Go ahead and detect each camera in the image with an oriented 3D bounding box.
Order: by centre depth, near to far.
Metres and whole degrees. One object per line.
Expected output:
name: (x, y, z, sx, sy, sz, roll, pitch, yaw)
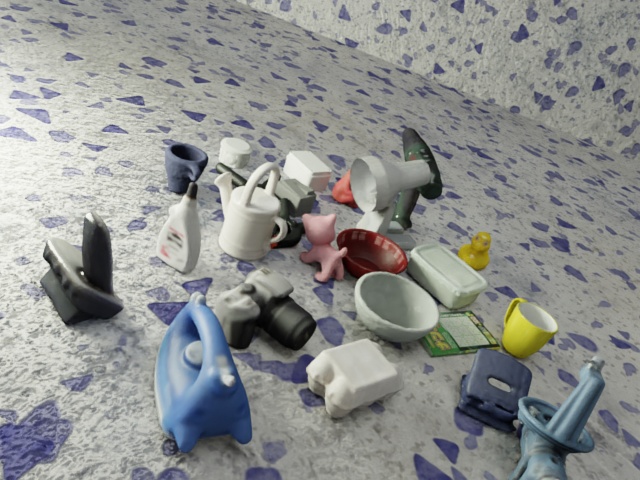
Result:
camera: (-0.081, 0.120, 0.944, 0.136, 0.101, 0.143, 34, 33, 21)

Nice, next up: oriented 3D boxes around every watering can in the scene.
watering can: (-0.134, -0.067, 1.111, 0.173, 0.194, 0.101, 22, 31, 1)

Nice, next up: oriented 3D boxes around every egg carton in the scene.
egg carton: (0.056, 0.217, 0.908, 0.151, 0.069, 0.107, -8, 42, -40)

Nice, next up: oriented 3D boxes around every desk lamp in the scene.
desk lamp: (0.152, -0.090, 1.303, 0.204, 0.213, 0.117, -1, 38, -32)

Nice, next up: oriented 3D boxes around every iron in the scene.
iron: (-0.165, 0.156, 0.798, 0.119, 0.141, 0.257, 2, 36, -29)

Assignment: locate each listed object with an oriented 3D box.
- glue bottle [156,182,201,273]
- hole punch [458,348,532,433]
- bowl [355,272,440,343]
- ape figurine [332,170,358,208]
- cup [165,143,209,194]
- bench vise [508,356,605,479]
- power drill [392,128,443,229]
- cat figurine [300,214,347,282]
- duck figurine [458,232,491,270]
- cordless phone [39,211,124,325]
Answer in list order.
glue bottle: (-0.239, -0.028, 1.006, 0.078, 0.173, 0.037, 28, 32, 11)
hole punch: (0.302, 0.256, 0.978, 0.108, 0.091, 0.101, 24, 31, 5)
bowl: (0.135, 0.138, 1.073, 0.167, 0.075, 0.167, 16, 31, -10)
ape figurine: (0.077, -0.138, 1.448, 0.076, 0.092, 0.078, 22, 31, 0)
cup: (-0.287, -0.141, 1.227, 0.092, 0.095, 0.117, -4, 39, -36)
bench vise: (0.365, 0.288, 0.842, 0.121, 0.220, 0.207, 18, 31, -5)
power drill: (0.223, -0.145, 1.436, 0.076, 0.208, 0.229, 6, 34, -23)
cat figurine: (0.011, 0.004, 1.163, 0.067, 0.118, 0.127, -8, 42, -40)
duck figurine: (0.391, 0.018, 1.406, 0.077, 0.086, 0.105, 35, 33, 21)
cordless phone: (-0.350, 0.019, 0.855, 0.147, 0.185, 0.094, 40, 36, 28)
